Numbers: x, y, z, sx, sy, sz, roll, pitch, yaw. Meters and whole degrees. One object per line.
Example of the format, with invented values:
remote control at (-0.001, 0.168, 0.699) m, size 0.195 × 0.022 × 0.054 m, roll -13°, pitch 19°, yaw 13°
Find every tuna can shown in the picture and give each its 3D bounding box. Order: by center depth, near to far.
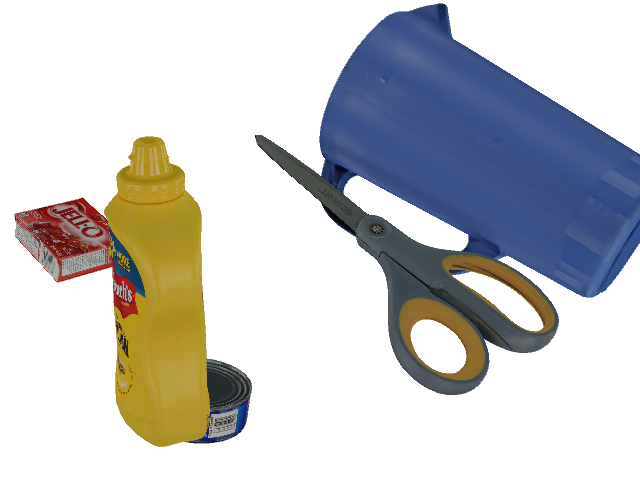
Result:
tuna can at (-0.100, 0.129, 0.865) m, size 0.086 × 0.034 × 0.086 m, roll 7°, pitch 20°, yaw -3°

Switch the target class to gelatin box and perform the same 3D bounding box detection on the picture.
gelatin box at (-0.233, -0.003, 0.995) m, size 0.073 × 0.030 × 0.089 m, roll -17°, pitch 40°, yaw -36°

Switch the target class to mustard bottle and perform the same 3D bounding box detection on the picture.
mustard bottle at (-0.104, 0.027, 0.676) m, size 0.058 × 0.192 × 0.096 m, roll -8°, pitch 26°, yaw -20°

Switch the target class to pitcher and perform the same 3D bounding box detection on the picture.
pitcher at (0.123, -0.053, 0.804) m, size 0.243 × 0.149 × 0.144 m, roll 33°, pitch 48°, yaw 19°

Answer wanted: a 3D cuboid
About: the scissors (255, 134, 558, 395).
scissors at (0.026, 0.013, 0.564) m, size 0.202 × 0.016 × 0.096 m, roll 27°, pitch 52°, yaw 15°
